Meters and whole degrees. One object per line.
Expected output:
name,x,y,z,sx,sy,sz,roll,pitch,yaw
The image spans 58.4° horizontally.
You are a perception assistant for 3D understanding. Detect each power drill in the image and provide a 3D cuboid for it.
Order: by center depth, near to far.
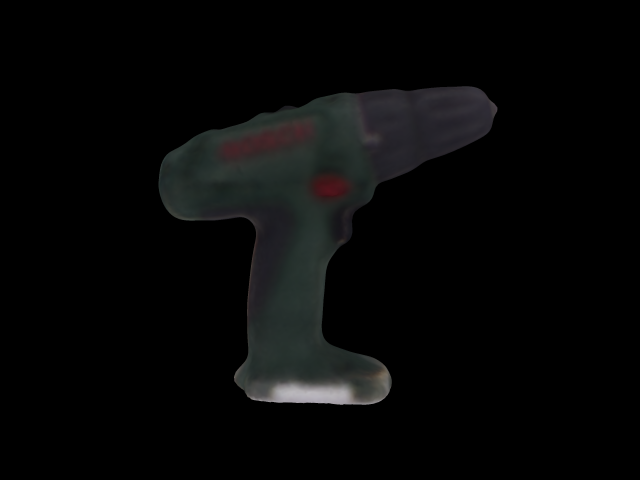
power drill,0.004,0.001,0.400,0.229,0.208,0.076,0,4,7
